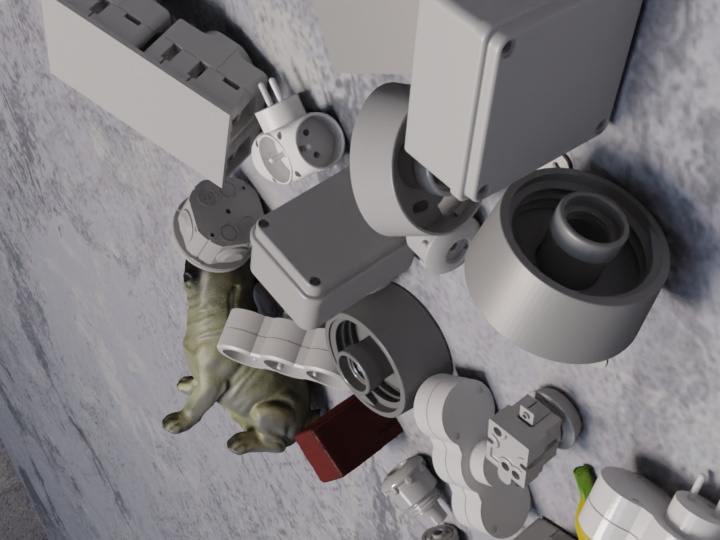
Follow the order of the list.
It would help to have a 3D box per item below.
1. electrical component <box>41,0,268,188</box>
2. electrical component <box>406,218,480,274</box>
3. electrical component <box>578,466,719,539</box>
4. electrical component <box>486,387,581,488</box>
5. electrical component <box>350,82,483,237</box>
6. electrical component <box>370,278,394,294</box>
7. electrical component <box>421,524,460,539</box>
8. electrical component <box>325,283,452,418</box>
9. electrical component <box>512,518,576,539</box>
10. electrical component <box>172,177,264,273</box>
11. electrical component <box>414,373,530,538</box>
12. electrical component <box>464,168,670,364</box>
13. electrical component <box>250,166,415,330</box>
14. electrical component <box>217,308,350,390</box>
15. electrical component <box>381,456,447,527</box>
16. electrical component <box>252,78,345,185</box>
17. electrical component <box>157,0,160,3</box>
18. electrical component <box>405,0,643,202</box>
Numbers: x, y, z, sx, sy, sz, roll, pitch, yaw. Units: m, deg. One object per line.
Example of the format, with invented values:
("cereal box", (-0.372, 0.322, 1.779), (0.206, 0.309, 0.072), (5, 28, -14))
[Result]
("electrical component", (-0.169, -0.166, 0.894), (0.186, 0.060, 0.105), (34, 151, 8))
("electrical component", (0.049, -0.031, 0.747), (0.062, 0.048, 0.048), (46, 150, 35))
("electrical component", (0.208, 0.164, 0.677), (0.138, 0.052, 0.073), (37, 112, 40))
("electrical component", (0.123, 0.115, 0.759), (0.048, 0.055, 0.066), (37, 145, 34))
("electrical component", (0.035, -0.069, 0.680), (0.064, 0.099, 0.099), (10, 126, 47))
("electrical component", (0.000, 0.000, 0.856), (0.048, 0.048, 0.062), (56, 159, 5))
("electrical component", (0.080, 0.270, 0.998), (0.044, 0.044, 0.065), (12, 123, 54))
("electrical component", (0.016, 0.070, 0.880), (0.108, 0.060, 0.108), (39, 146, 32))
("electrical component", (0.142, 0.245, 0.851), (0.061, 0.062, 0.096), (28, 140, 44))
("electrical component", (-0.127, -0.042, 0.981), (0.080, 0.080, 0.051), (55, 146, 7))
("electrical component", (0.098, 0.147, 0.834), (0.074, 0.052, 0.138), (5, 121, 57))
("electrical component", (0.118, -0.009, 0.595), (0.108, 0.108, 0.060), (47, 144, 21))
("electrical component", (-0.017, -0.020, 0.789), (0.078, 0.113, 0.057), (47, 153, 20))
("electrical component", (-0.056, 0.055, 0.973), (0.138, 0.073, 0.052), (12, 160, 23))
("electrical component", (0.053, 0.203, 0.972), (0.062, 0.048, 0.048), (51, 152, 0))
("electrical component", (-0.057, -0.111, 0.836), (0.077, 0.044, 0.079), (-5, 113, 59))
("electrical component", (-0.186, -0.247, 0.909), (0.043, 0.043, 0.081), (56, 152, 4))
("electrical component", (0.083, -0.106, 0.551), (0.056, 0.109, 0.108), (44, 149, 30))
